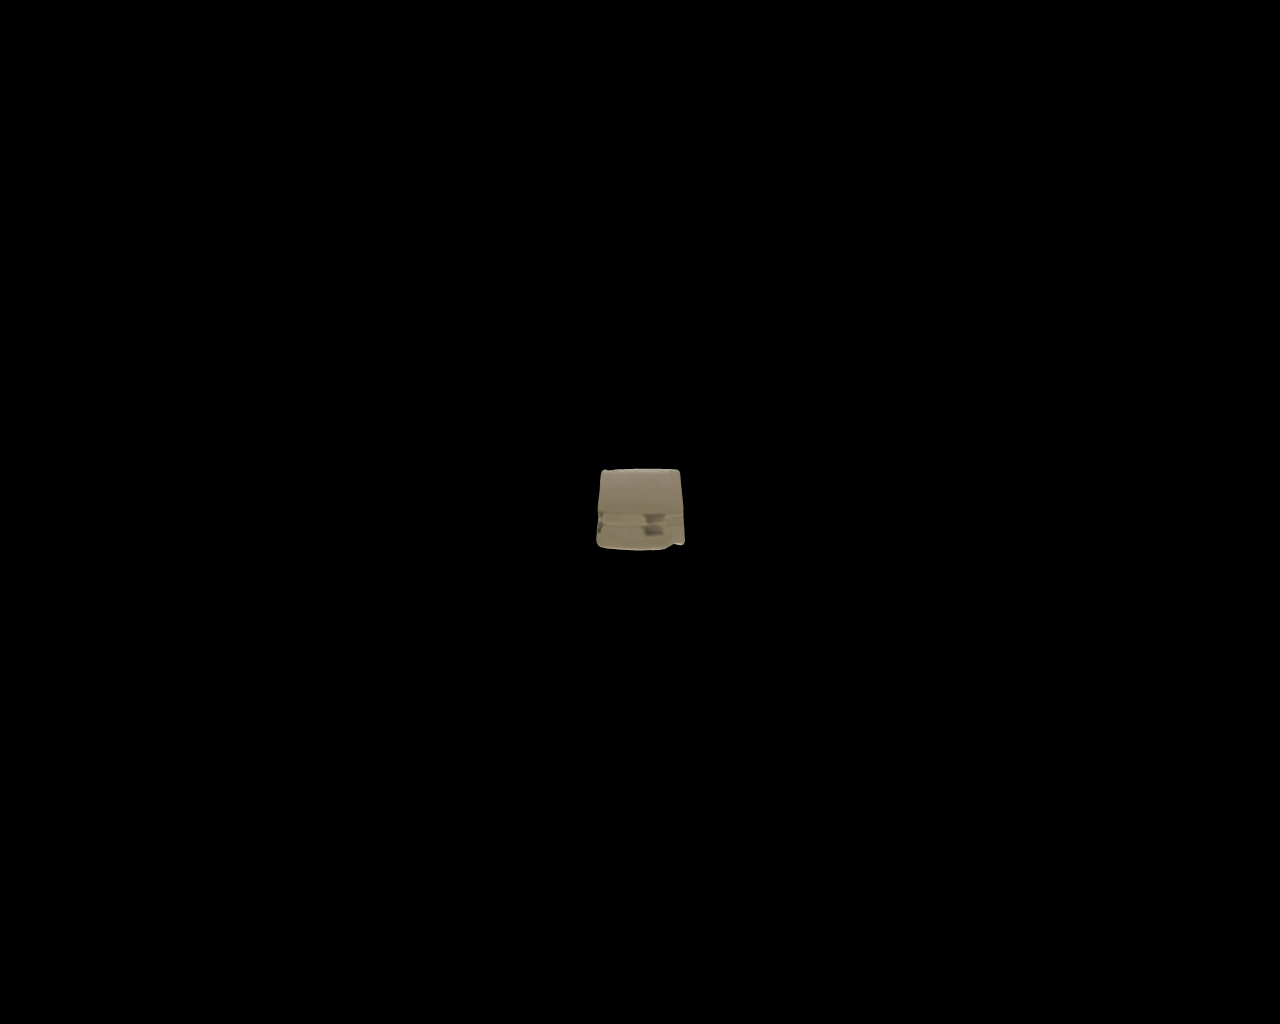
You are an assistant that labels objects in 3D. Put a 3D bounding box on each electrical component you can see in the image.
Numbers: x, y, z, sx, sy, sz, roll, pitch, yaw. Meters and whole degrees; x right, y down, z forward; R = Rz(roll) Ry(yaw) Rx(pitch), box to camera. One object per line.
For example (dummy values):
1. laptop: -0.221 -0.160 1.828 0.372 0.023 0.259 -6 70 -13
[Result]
1. electrical component: 0.001 -0.003 0.650 0.055 0.047 0.055 0 4 0
